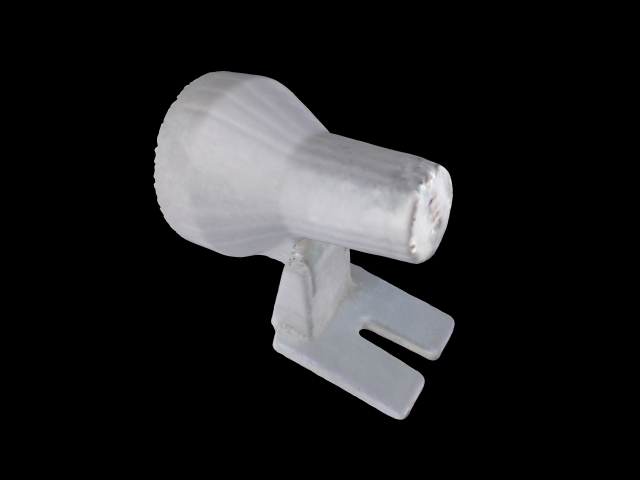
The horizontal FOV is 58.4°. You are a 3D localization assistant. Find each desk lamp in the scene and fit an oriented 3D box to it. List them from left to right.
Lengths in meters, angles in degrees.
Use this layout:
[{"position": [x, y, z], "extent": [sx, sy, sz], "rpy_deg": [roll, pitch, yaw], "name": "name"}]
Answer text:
[{"position": [0.004, 0.001, 0.400], "extent": [0.202, 0.214, 0.118], "rpy_deg": [26, 60, 17], "name": "desk lamp"}]
